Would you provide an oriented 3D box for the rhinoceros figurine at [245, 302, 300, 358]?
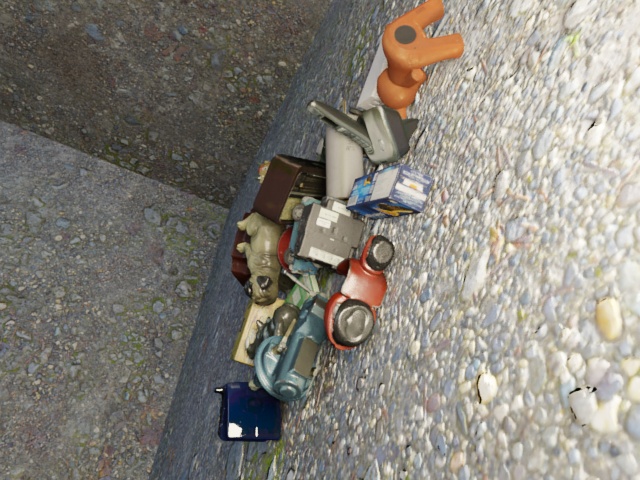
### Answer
[{"bbox_3d":[-0.103,0.207,1.148,0.190,0.073,0.112,-53,43,40],"label":"rhinoceros figurine"}]

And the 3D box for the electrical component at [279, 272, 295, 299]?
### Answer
[{"bbox_3d":[-0.088,0.106,1.310,0.021,0.063,0.094,-45,25,27],"label":"electrical component"}]

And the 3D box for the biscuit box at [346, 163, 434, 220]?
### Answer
[{"bbox_3d":[0.107,-0.075,0.882,0.203,0.063,0.059,177,113,-74],"label":"biscuit box"}]

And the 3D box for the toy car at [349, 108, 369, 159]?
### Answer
[{"bbox_3d":[0.093,-0.235,1.175,0.202,0.053,0.089,-123,45,-68],"label":"toy car"}]

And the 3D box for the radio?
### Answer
[{"bbox_3d":[-0.036,-0.104,1.154,0.229,0.073,0.131,-4,-60,-62],"label":"radio"}]

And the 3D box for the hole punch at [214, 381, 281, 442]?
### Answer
[{"bbox_3d":[-0.134,0.334,1.043,0.092,0.142,0.115,144,131,-67],"label":"hole punch"}]

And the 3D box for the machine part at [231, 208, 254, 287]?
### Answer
[{"bbox_3d":[-0.167,0.029,1.484,0.201,0.087,0.201,65,-144,-62],"label":"machine part"}]

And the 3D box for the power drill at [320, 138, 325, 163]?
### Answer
[{"bbox_3d":[-0.003,-0.159,1.361,0.207,0.086,0.232,-49,23,40],"label":"power drill"}]

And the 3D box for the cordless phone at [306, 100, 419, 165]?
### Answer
[{"bbox_3d":[0.070,-0.213,0.971,0.088,0.184,0.147,-64,14,-2],"label":"cordless phone"}]

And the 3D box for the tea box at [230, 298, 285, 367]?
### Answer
[{"bbox_3d":[-0.138,0.215,1.270,0.068,0.098,0.169,-30,39,69],"label":"tea box"}]

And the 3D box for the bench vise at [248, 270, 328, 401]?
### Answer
[{"bbox_3d":[-0.059,0.201,0.972,0.240,0.129,0.224,-45,28,41],"label":"bench vise"}]

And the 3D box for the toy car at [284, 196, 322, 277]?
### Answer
[{"bbox_3d":[-0.002,-0.003,1.085,0.103,0.109,0.161,8,78,32],"label":"toy car"}]

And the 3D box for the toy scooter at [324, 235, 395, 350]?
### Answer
[{"bbox_3d":[0.052,0.079,0.839,0.184,0.075,0.135,-68,15,-10],"label":"toy scooter"}]

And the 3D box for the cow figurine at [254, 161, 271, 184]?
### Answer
[{"bbox_3d":[-0.109,-0.157,1.505,0.194,0.127,0.085,82,-169,-56],"label":"cow figurine"}]

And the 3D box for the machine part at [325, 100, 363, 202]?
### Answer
[{"bbox_3d":[0.049,-0.161,1.079,0.079,0.079,0.243,168,103,-72],"label":"machine part"}]

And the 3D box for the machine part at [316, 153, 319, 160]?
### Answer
[{"bbox_3d":[0.018,-0.272,1.525,0.084,0.039,0.138,-171,101,-83],"label":"machine part"}]

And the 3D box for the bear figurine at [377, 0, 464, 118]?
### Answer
[{"bbox_3d":[0.166,-0.307,0.954,0.195,0.132,0.120,66,-178,-70],"label":"bear figurine"}]

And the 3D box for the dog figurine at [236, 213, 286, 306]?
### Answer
[{"bbox_3d":[-0.120,0.035,1.229,0.191,0.121,0.172,-110,22,-49],"label":"dog figurine"}]

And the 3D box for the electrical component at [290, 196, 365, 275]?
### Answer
[{"bbox_3d":[0.018,-0.013,1.010,0.058,0.115,0.134,-11,58,67],"label":"electrical component"}]
